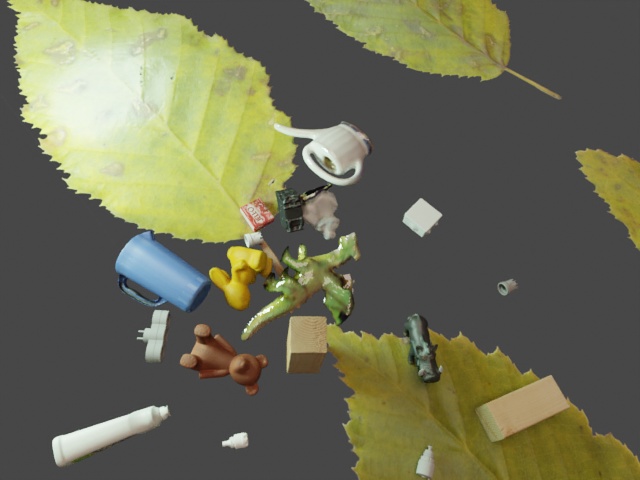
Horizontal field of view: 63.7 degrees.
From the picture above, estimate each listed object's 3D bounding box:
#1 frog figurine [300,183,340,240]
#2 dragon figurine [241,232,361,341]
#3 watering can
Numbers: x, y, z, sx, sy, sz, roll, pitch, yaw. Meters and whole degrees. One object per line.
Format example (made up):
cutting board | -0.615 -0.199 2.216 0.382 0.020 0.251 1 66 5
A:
frog figurine | 0.005 -0.080 1.597 0.122 0.158 0.139 -8 19 40
dragon figurine | -0.021 0.148 1.437 0.244 0.414 0.120 27 -12 13
watering can | 0.027 -0.323 1.719 0.227 0.351 0.102 -37 -20 -24
